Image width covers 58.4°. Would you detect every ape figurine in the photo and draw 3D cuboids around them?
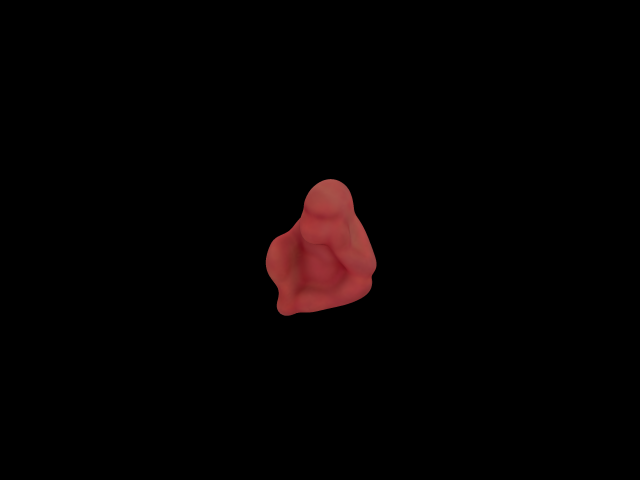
[{"bbox_3d":[0.004,0.001,0.400,0.077,0.092,0.076,18,36,27],"label":"ape figurine"}]
